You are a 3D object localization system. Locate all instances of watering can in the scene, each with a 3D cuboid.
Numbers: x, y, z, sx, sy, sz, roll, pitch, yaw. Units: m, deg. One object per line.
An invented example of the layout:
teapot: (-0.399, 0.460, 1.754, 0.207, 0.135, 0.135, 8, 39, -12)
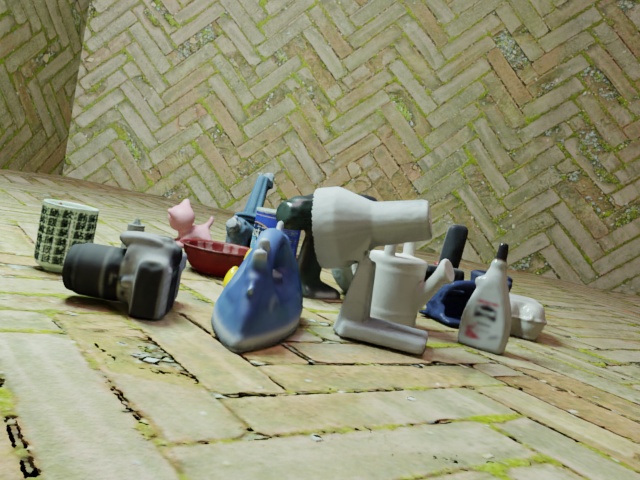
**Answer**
watering can: (0.136, 0.048, 0.957, 0.172, 0.194, 0.101, 12, 5, 11)

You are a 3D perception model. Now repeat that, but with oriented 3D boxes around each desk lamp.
desk lamp: (0.075, 0.036, 0.837, 0.203, 0.213, 0.118, 12, 5, 11)

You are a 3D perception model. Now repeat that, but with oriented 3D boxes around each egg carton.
egg carton: (0.380, 0.146, 1.126, 0.107, 0.069, 0.150, 12, 5, 9)

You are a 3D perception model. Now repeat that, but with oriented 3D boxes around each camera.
camera: (-0.254, 0.034, 0.757, 0.137, 0.101, 0.143, 11, 5, -6)

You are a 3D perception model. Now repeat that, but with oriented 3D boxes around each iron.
iron: (-0.075, 0.049, 0.762, 0.118, 0.141, 0.258, 11, 5, 0)

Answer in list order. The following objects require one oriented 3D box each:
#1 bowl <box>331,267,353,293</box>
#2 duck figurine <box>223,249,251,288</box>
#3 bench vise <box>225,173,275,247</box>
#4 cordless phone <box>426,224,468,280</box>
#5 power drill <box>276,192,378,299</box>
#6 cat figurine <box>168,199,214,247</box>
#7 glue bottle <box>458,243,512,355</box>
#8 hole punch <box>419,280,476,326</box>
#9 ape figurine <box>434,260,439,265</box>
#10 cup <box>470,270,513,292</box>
bowl: (0.094, 0.083, 1.177, 0.167, 0.075, 0.167, 11, 5, -1)
duck figurine: (-0.111, 0.055, 0.947, 0.104, 0.086, 0.078, 15, 6, 39)
bench vise: (-0.152, -0.058, 1.388, 0.121, 0.220, 0.207, 11, 5, 0)
cordless phone: (0.269, 0.048, 1.331, 0.148, 0.185, 0.094, 9, 5, -21)
power drill: (0.010, 0.004, 1.098, 0.230, 0.208, 0.075, 7, 6, -42)
cat figurine: (-0.319, -0.040, 1.402, 0.128, 0.118, 0.067, 8, 5, -31)
glue bottle: (0.273, 0.089, 0.912, 0.078, 0.173, 0.037, 13, 5, 25)
hole punch: (0.258, 0.113, 1.093, 0.109, 0.091, 0.100, 9, 5, -29)
ape figurine: (0.296, 0.093, 1.432, 0.076, 0.092, 0.078, 11, 5, -4)
cup: (0.375, 0.122, 1.255, 0.092, 0.095, 0.117, 10, 5, -19)
